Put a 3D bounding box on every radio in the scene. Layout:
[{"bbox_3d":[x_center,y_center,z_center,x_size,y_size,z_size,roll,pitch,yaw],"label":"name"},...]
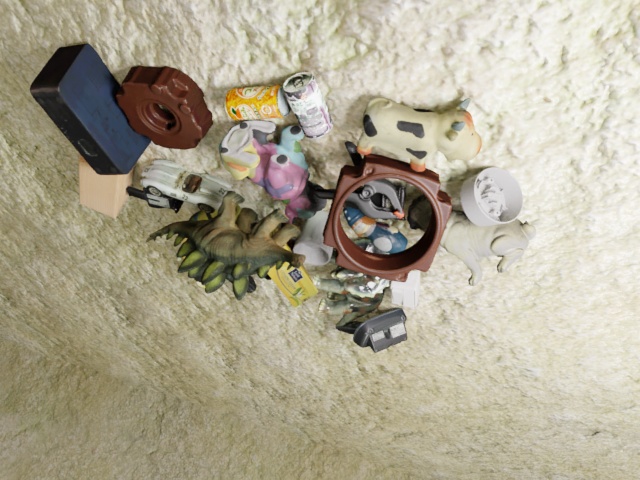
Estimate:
[{"bbox_3d":[-0.423,-0.235,1.013,0.073,0.131,0.229,1,143,23],"label":"radio"}]

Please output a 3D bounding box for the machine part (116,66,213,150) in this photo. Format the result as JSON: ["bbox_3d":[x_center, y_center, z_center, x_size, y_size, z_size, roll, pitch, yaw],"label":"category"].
[{"bbox_3d":[-0.291,-0.243,1.007,0.179,0.056,0.179,14,148,9],"label":"machine part"}]

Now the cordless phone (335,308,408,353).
[{"bbox_3d":[0.136,0.233,1.452,0.184,0.146,0.088,-4,101,63],"label":"cordless phone"}]

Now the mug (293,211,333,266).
[{"bbox_3d":[-0.002,-0.004,1.163,0.081,0.107,0.109,7,147,17],"label":"mug"}]

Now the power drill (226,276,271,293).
[{"bbox_3d":[-0.191,0.060,1.371,0.207,0.086,0.231,0,141,51],"label":"power drill"}]

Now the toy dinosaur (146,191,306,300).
[{"bbox_3d":[-0.197,0.004,1.078,0.472,0.198,0.105,17,157,45],"label":"toy dinosaur"}]

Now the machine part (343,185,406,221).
[{"bbox_3d":[0.102,-0.078,1.048,0.139,0.039,0.084,7,112,28],"label":"machine part"}]

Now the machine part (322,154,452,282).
[{"bbox_3d":[0.116,-0.037,0.946,0.201,0.087,0.200,16,112,0],"label":"machine part"}]

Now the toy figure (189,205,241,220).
[{"bbox_3d":[-0.255,-0.042,1.257,0.180,0.082,0.089,-13,137,42],"label":"toy figure"}]

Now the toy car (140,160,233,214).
[{"bbox_3d":[-0.290,-0.118,1.169,0.202,0.073,0.056,19,150,-1],"label":"toy car"}]

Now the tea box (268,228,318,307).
[{"bbox_3d":[-0.079,0.056,1.168,0.068,0.098,0.169,-32,130,0],"label":"tea box"}]

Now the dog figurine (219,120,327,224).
[{"bbox_3d":[-0.085,-0.117,1.045,0.192,0.108,0.219,9,148,13],"label":"dog figurine"}]

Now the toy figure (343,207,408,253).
[{"bbox_3d":[0.113,-0.023,1.128,0.154,0.058,0.064,30,107,-14],"label":"toy figure"}]

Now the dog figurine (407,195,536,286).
[{"bbox_3d":[0.278,-0.032,1.000,0.190,0.121,0.172,44,117,-11],"label":"dog figurine"}]

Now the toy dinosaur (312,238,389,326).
[{"bbox_3d":[0.090,0.119,1.296,0.192,0.131,0.404,8,152,18],"label":"toy dinosaur"}]

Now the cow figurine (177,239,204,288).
[{"bbox_3d":[-0.323,0.062,1.426,0.068,0.098,0.167,-1,143,38],"label":"cow figurine"}]

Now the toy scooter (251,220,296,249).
[{"bbox_3d":[-0.121,-0.005,1.215,0.184,0.075,0.135,8,123,-23],"label":"toy scooter"}]

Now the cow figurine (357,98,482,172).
[{"bbox_3d":[0.162,-0.176,0.859,0.195,0.085,0.127,19,148,8],"label":"cow figurine"}]

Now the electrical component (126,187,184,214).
[{"bbox_3d":[-0.382,-0.110,1.250,0.119,0.048,0.074,14,146,8],"label":"electrical component"}]
